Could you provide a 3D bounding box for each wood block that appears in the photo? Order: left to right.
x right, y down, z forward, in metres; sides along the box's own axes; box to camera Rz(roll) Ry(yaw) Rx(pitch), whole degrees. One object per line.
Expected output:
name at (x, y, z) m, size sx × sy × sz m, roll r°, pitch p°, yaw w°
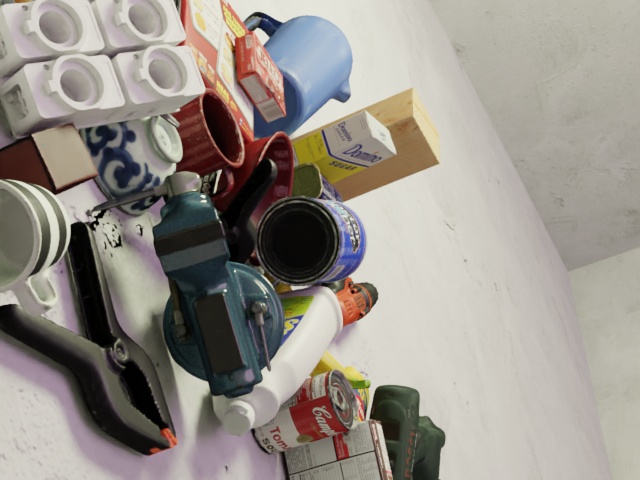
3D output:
wood block at (0.060, -0.128, 1.542) m, size 0.090 × 0.206 × 0.090 m, roll 57°, pitch 22°, yaw -29°

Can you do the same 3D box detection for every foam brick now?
foam brick at (-0.237, -0.063, 0.912) m, size 0.053 × 0.051 × 0.078 m, roll 66°, pitch 19°, yaw -5°

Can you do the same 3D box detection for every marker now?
marker at (-0.133, -0.048, 1.226) m, size 0.020 × 0.020 × 0.121 m, roll 56°, pitch 24°, yaw -33°

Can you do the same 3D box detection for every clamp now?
clamp at (-0.184, 0.092, 0.914) m, size 0.210 × 0.036 × 0.164 m, roll 58°, pitch 23°, yaw -25°
clamp at (-0.096, -0.019, 1.133) m, size 0.171 × 0.120 × 0.039 m, roll 83°, pitch -11°, yaw -55°

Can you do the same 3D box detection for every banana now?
banana at (-0.016, 0.114, 1.289) m, size 0.198 × 0.070 × 0.037 m, roll 51°, pitch 29°, yaw 12°

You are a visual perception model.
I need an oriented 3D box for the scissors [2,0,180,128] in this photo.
scissors at (-0.221, -0.188, 1.050) m, size 0.201 × 0.016 × 0.096 m, roll 33°, pitch 26°, yaw -30°

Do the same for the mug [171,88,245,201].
mug at (-0.136, -0.098, 1.173) m, size 0.117 × 0.082 × 0.093 m, roll 67°, pitch 19°, yaw -6°

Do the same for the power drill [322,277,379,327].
power drill at (0.021, 0.027, 1.502) m, size 0.187 × 0.057 × 0.184 m, roll 69°, pitch 19°, yaw 0°

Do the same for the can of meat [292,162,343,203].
can of meat at (-0.028, -0.047, 1.383) m, size 0.083 × 0.102 × 0.057 m, roll 41°, pitch 32°, yaw -57°

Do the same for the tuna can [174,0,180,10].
tuna can at (-0.199, -0.274, 1.180) m, size 0.086 × 0.086 × 0.034 m, roll 43°, pitch 30°, yaw -51°

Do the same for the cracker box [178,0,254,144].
cracker box at (-0.148, -0.225, 1.291) m, size 0.164 × 0.072 × 0.213 m, roll 52°, pitch 24°, yaw -44°

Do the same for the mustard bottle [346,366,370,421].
mustard bottle at (0.028, 0.218, 1.318) m, size 0.191 × 0.058 × 0.096 m, roll -76°, pitch 154°, yaw -60°

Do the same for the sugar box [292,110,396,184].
sugar box at (0.004, -0.106, 1.411) m, size 0.093 × 0.176 × 0.048 m, roll 25°, pitch 47°, yaw -63°

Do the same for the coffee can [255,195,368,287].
coffee can at (-0.008, 0.002, 1.255) m, size 0.140 × 0.103 × 0.103 m, roll 1°, pitch 69°, yaw -75°

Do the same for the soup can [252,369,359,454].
soup can at (-0.018, 0.188, 1.162) m, size 0.068 × 0.102 × 0.068 m, roll 53°, pitch 25°, yaw -38°

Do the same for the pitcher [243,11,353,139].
pitcher at (-0.051, -0.233, 1.497) m, size 0.242 × 0.149 × 0.145 m, roll -58°, pitch 148°, yaw -63°

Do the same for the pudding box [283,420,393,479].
pudding box at (0.020, 0.255, 1.180) m, size 0.039 × 0.114 × 0.090 m, roll 35°, pitch 39°, yaw -61°

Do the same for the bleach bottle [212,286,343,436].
bleach bottle at (-0.048, 0.131, 1.139) m, size 0.250 × 0.103 × 0.068 m, roll -61°, pitch 137°, yaw -66°

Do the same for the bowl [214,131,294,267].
bowl at (-0.082, -0.052, 1.253) m, size 0.162 × 0.055 × 0.162 m, roll 11°, pitch 90°, yaw -76°

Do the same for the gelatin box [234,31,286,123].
gelatin box at (-0.073, -0.201, 1.317) m, size 0.089 × 0.030 × 0.073 m, roll 55°, pitch 22°, yaw -48°
